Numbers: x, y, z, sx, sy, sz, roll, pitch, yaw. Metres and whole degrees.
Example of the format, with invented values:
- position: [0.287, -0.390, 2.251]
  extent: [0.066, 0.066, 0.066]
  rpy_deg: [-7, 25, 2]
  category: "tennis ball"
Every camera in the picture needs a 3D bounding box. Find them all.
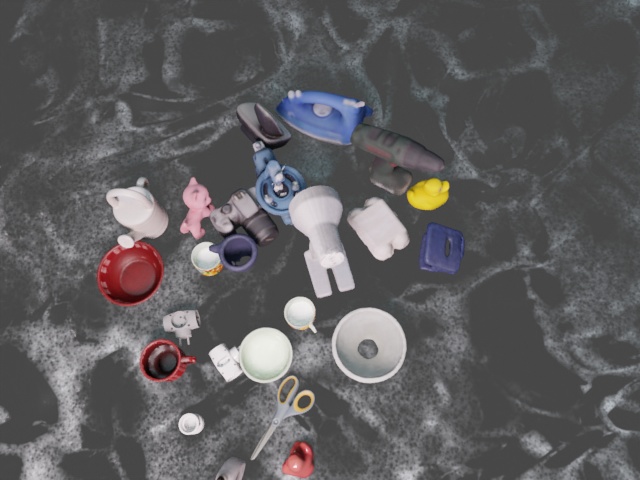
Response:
- position: [-0.175, -0.045, 1.387]
  extent: [0.143, 0.101, 0.136]
  rpy_deg: [-36, 74, -8]
  category: "camera"

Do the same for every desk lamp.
- position: [0.012, 0.005, 1.304]
  extent: [0.118, 0.213, 0.203]
  rpy_deg: [-17, 72, -2]
  category: "desk lamp"

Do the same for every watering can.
- position: [-0.435, -0.068, 1.356]
  extent: [0.101, 0.194, 0.173]
  rpy_deg: [-16, 72, -2]
  category: "watering can"

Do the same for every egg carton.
- position: [0.142, -0.029, 1.384]
  extent: [0.107, 0.069, 0.150]
  rpy_deg: [-35, 74, -8]
  category: "egg carton"

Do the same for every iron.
- position: [0.000, -0.334, 1.448]
  extent: [0.258, 0.141, 0.119]
  rpy_deg: [13, 74, 7]
  category: "iron"

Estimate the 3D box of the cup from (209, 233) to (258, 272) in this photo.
- position: [-0.201, 0.039, 1.365]
  extent: [0.117, 0.095, 0.092]
  rpy_deg: [8, 73, 5]
  category: "cup"

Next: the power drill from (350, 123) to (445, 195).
- position: [0.179, -0.187, 1.359]
  extent: [0.229, 0.208, 0.076]
  rpy_deg: [28, 76, 11]
  category: "power drill"

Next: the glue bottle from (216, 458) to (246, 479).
- position: [-0.192, 0.494, 1.180]
  extent: [0.037, 0.173, 0.078]
  rpy_deg: [12, 73, 7]
  category: "glue bottle"

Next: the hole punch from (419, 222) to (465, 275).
- position: [0.290, 0.019, 1.351]
  extent: [0.101, 0.091, 0.109]
  rpy_deg: [8, 73, 5]
  category: "hole punch"

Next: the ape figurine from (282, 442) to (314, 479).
- position: [-0.048, 0.474, 1.223]
  extent: [0.078, 0.092, 0.076]
  rpy_deg: [-28, 73, -6]
  category: "ape figurine"

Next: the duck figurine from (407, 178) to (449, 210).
- position: [0.267, -0.121, 1.399]
  extent: [0.104, 0.086, 0.077]
  rpy_deg: [-8, 72, 0]
  category: "duck figurine"

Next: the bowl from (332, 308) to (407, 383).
- position: [0.110, 0.241, 1.298]
  extent: [0.167, 0.075, 0.167]
  rpy_deg: [-1, 73, 2]
  category: "bowl"

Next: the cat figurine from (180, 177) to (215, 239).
- position: [-0.306, -0.081, 1.395]
  extent: [0.067, 0.118, 0.128]
  rpy_deg: [16, 74, 8]
  category: "cat figurine"

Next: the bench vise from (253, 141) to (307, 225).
- position: [-0.119, -0.149, 1.354]
  extent: [0.121, 0.220, 0.207]
  rpy_deg: [-43, 75, -10]
  category: "bench vise"

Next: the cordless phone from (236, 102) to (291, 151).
- position: [-0.149, -0.310, 1.424]
  extent: [0.094, 0.185, 0.147]
  rpy_deg: [-43, 75, -10]
  category: "cordless phone"
